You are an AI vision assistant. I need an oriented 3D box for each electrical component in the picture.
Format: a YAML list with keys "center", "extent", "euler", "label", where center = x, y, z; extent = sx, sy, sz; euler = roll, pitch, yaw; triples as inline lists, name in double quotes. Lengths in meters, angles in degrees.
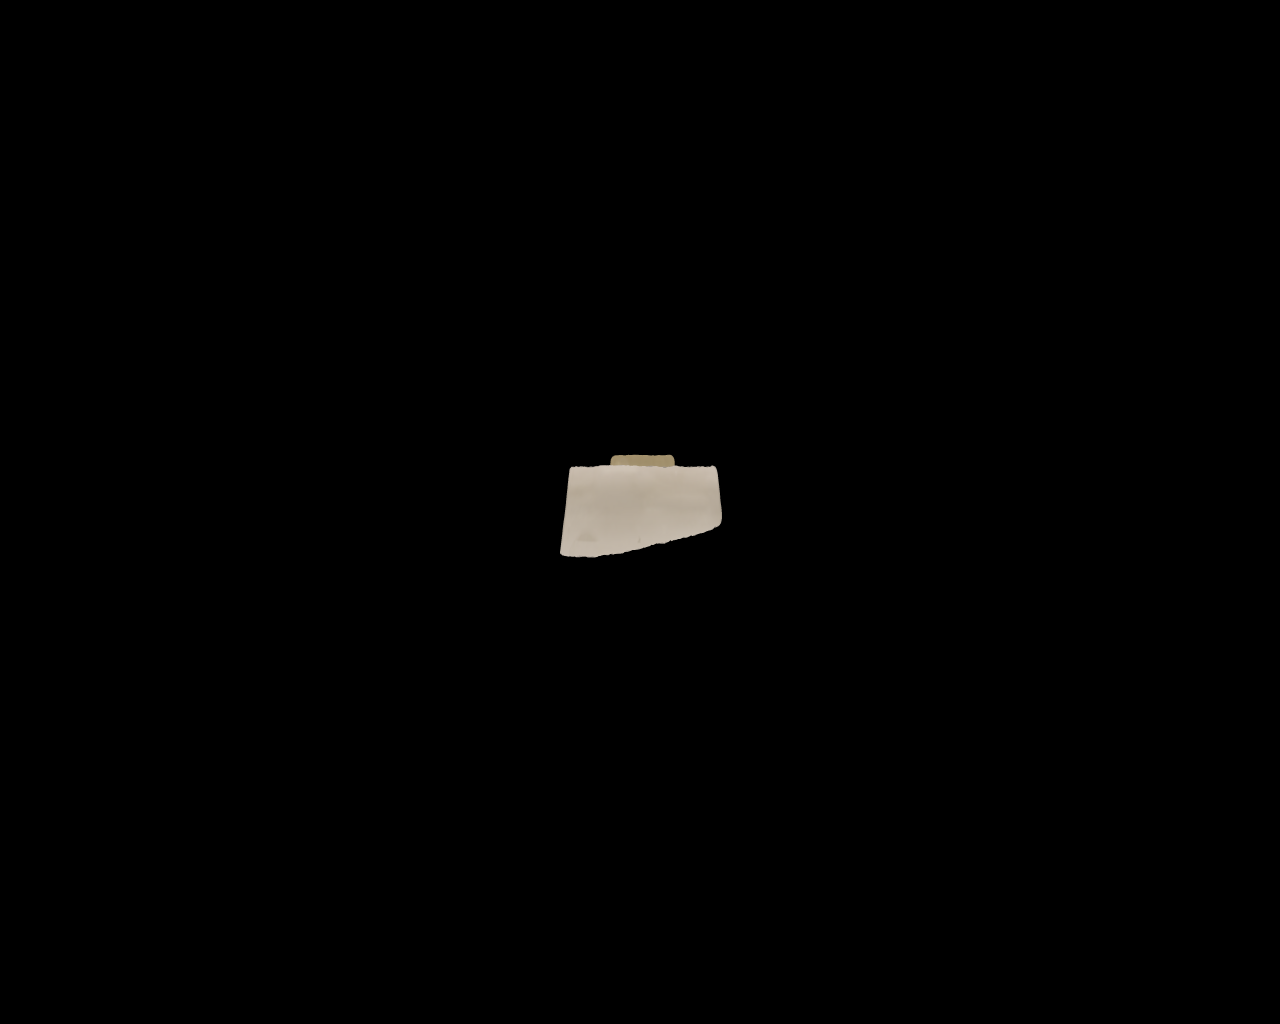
- center: [0.001, -0.003, 0.650]
  extent: [0.099, 0.064, 0.099]
  euler: [0, 0, 0]
  label: "electrical component"
